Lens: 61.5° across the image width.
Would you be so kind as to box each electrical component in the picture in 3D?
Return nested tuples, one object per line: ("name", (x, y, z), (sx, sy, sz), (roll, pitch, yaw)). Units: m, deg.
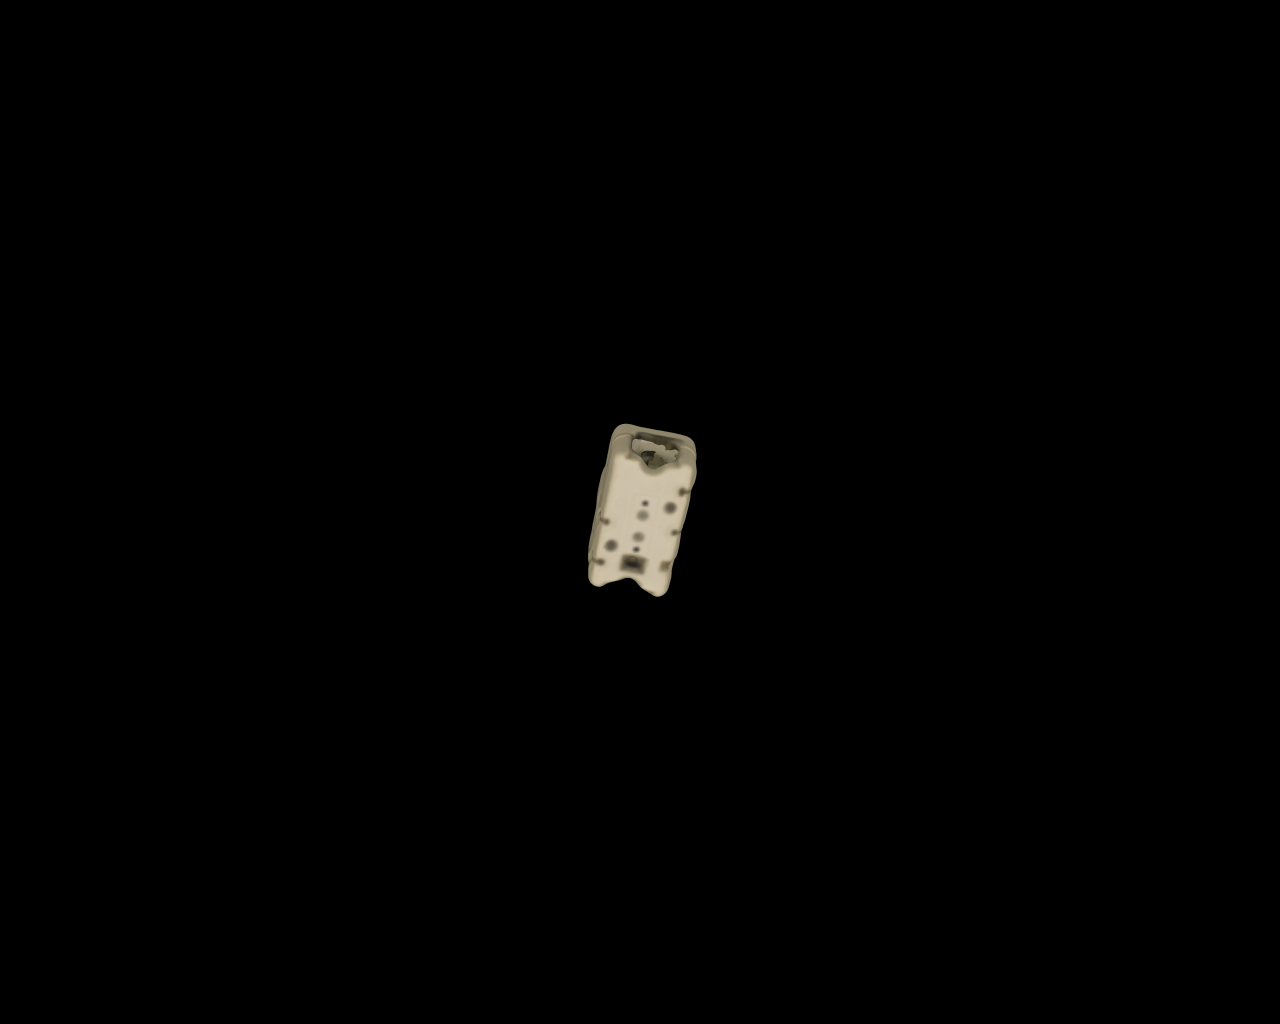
("electrical component", (0.001, -0.003, 0.650), (0.050, 0.089, 0.056), (11, 24, -5))
